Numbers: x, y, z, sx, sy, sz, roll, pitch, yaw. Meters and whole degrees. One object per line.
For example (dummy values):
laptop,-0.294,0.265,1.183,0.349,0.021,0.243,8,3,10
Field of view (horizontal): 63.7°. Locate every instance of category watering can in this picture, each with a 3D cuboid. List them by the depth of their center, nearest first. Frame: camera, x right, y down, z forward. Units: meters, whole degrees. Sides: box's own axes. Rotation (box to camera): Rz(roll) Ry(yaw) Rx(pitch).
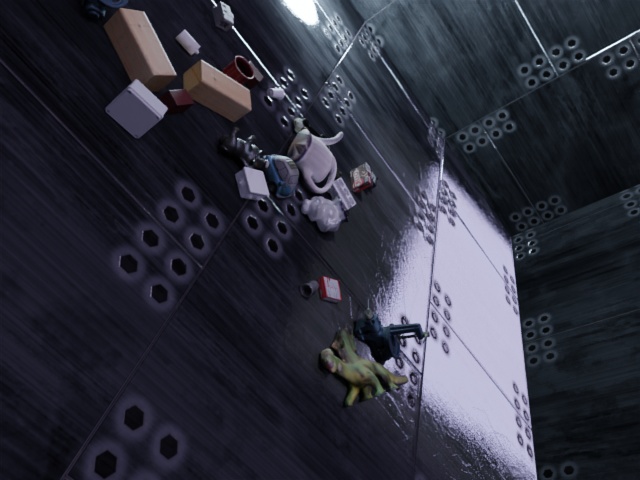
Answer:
watering can,-0.010,-0.341,1.979,0.221,0.103,0.356,40,49,-32

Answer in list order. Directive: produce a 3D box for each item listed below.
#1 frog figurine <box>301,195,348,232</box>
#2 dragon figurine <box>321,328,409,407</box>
frog figurine,0.006,-0.094,1.860,0.160,0.121,0.139,-5,76,-19
dragon figurine,0.136,0.389,1.652,0.410,0.120,0.246,5,55,-56
